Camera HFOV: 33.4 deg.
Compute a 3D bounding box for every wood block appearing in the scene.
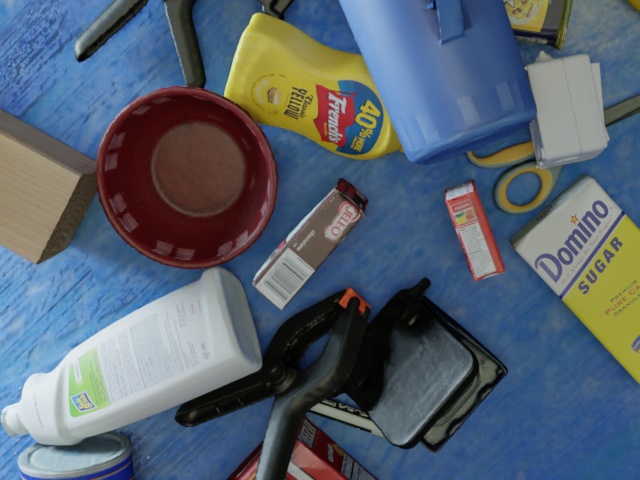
[{"bbox_3d":[-0.308,-0.071,0.944,0.206,0.090,0.091,28,100,0],"label":"wood block"}]

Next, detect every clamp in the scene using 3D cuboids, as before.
[{"bbox_3d":[-0.038,0.127,0.959,0.210,0.165,0.036,-54,132,-7],"label":"clamp"},{"bbox_3d":[-0.150,-0.218,0.933,0.120,0.039,0.171,8,94,-2],"label":"clamp"}]

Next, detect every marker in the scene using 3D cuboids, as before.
[{"bbox_3d":[0.032,0.166,0.994,0.121,0.020,0.020,19,101,1],"label":"marker"}]

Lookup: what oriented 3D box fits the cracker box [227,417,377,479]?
[{"bbox_3d":[0.000,0.291,0.991,0.213,0.072,0.164,42,100,-3],"label":"cracker box"}]

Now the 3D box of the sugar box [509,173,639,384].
[{"bbox_3d":[0.260,0.036,0.941,0.093,0.048,0.176,-43,95,10],"label":"sugar box"}]

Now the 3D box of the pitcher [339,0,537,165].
[{"bbox_3d":[0.080,-0.188,0.829,0.145,0.148,0.243,-23,87,41],"label":"pitcher"}]

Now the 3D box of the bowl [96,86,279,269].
[{"bbox_3d":[-0.113,-0.058,0.945,0.162,0.055,0.162,2,104,6],"label":"bowl"}]

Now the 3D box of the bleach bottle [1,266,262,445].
[{"bbox_3d":[-0.181,0.117,0.976,0.251,0.068,0.102,-23,66,14],"label":"bleach bottle"}]

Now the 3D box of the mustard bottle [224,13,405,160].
[{"bbox_3d":[0.017,-0.119,0.917,0.191,0.058,0.096,22,135,-1],"label":"mustard bottle"}]

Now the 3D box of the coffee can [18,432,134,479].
[{"bbox_3d":[-0.218,0.260,0.987,0.103,0.102,0.140,-4,100,5],"label":"coffee can"}]

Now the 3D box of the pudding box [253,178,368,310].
[{"bbox_3d":[-0.006,0.001,0.933,0.039,0.090,0.113,42,101,-2],"label":"pudding box"}]

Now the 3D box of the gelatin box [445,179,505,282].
[{"bbox_3d":[0.132,-0.010,0.920,0.030,0.089,0.073,-20,97,9],"label":"gelatin box"}]

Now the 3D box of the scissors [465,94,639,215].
[{"bbox_3d":[0.229,-0.079,0.937,0.202,0.016,0.096,-8,96,7],"label":"scissors"}]

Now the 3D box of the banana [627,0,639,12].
[{"bbox_3d":[0.265,-0.248,0.895,0.069,0.037,0.198,-24,97,7],"label":"banana"}]

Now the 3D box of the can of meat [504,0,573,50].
[{"bbox_3d":[0.170,-0.217,0.899,0.084,0.057,0.102,9,100,5],"label":"can of meat"}]
